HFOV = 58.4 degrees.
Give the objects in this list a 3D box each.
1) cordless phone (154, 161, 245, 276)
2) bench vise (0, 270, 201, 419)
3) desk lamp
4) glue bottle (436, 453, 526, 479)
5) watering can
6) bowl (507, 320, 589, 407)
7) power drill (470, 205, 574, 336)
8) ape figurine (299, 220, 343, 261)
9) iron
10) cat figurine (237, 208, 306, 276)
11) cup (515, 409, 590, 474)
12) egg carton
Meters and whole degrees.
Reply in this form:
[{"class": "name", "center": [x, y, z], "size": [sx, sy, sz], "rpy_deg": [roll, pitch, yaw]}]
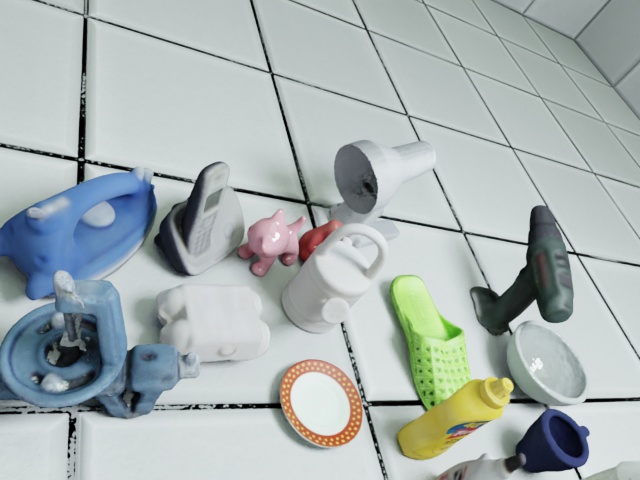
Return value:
[{"class": "cordless phone", "center": [-0.148, -0.047, 0.819], "size": [0.094, 0.185, 0.148], "rpy_deg": [40, 40, 4]}, {"class": "bench vise", "center": [-0.223, 0.100, 0.595], "size": [0.208, 0.219, 0.121], "rpy_deg": [-4, 55, -39]}, {"class": "desk lamp", "center": [0.101, -0.091, 1.021], "size": [0.204, 0.213, 0.117], "rpy_deg": [-13, 60, -43]}, {"class": "glue bottle", "center": [0.206, 0.314, 0.745], "size": [0.037, 0.173, 0.078], "rpy_deg": [35, 40, -3]}, {"class": "watering can", "center": [0.029, 0.054, 0.845], "size": [0.101, 0.194, 0.172], "rpy_deg": [12, 46, -28]}, {"class": "bowl", "center": [0.398, 0.234, 1.039], "size": [0.168, 0.074, 0.167], "rpy_deg": [20, 43, -20]}, {"class": "power drill", "center": [0.381, 0.073, 1.076], "size": [0.076, 0.208, 0.229], "rpy_deg": [17, 44, -23]}, {"class": "ape figurine", "center": [0.009, 0.003, 0.959], "size": [0.078, 0.092, 0.076], "rpy_deg": [-17, 63, -44]}, {"class": "iron", "center": [-0.287, -0.037, 0.741], "size": [0.118, 0.141, 0.259], "rpy_deg": [41, 40, 5]}, {"class": "cat figurine", "center": [-0.069, -0.004, 0.889], "size": [0.067, 0.117, 0.128], "rpy_deg": [49, 41, 14]}, {"class": "cup", "center": [0.367, 0.327, 0.912], "size": [0.118, 0.095, 0.091], "rpy_deg": [0, 52, -36]}, {"class": "egg carton", "center": [-0.141, 0.113, 0.761], "size": [0.151, 0.069, 0.107], "rpy_deg": [4, 50, -34]}]
